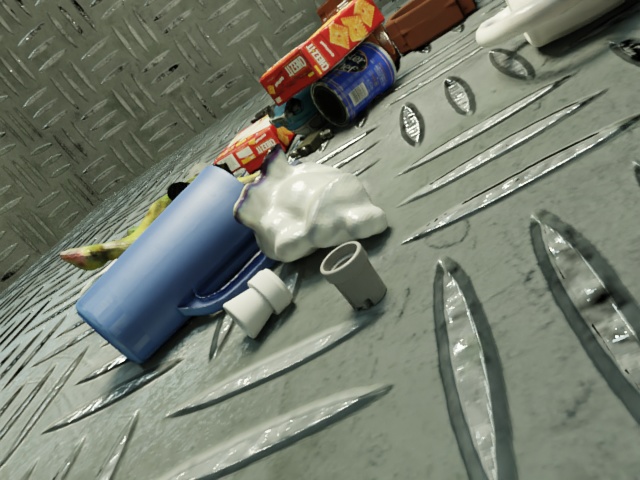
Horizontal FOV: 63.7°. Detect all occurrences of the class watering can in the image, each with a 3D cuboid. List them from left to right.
[{"bbox_3d":[0.316,-0.331,0.684,0.222,0.103,0.354,-24,15,28],"label":"watering can"}]

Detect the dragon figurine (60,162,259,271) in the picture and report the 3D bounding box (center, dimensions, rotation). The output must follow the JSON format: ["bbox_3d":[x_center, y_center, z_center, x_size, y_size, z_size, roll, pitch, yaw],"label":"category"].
[{"bbox_3d":[-0.258,-0.047,0.930,0.241,0.121,0.416,-9,17,41],"label":"dragon figurine"}]

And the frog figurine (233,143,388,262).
[{"bbox_3d":[0.002,-0.029,0.567,0.160,0.120,0.140,17,36,21],"label":"frog figurine"}]
